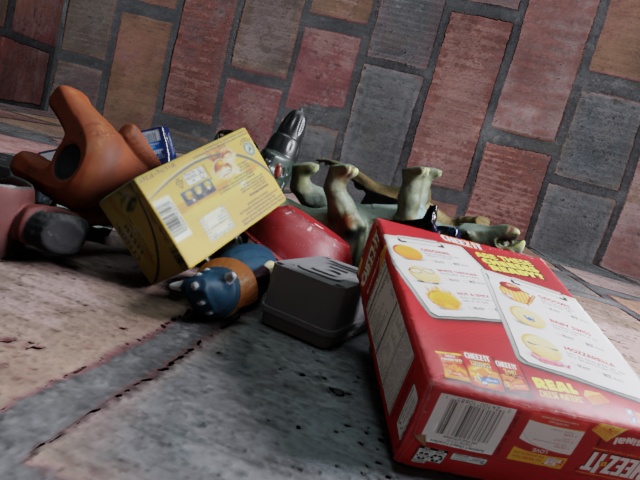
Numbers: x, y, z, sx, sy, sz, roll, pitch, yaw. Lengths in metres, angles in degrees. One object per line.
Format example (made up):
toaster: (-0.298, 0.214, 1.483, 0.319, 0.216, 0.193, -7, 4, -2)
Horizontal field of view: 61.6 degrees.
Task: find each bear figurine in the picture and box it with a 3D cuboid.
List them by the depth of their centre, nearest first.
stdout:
bear figurine: (-0.211, -0.067, 0.606, 0.132, 0.120, 0.195, 36, 7, 28)

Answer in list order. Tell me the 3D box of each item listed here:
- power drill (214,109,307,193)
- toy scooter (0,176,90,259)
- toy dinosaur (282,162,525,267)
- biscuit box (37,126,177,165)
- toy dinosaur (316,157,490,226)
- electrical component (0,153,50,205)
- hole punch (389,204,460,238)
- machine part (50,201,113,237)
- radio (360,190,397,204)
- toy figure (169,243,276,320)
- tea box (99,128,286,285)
power drill: (-0.101, -0.121, 0.859, 0.086, 0.232, 0.207, 24, 7, 8)
toy scooter: (-0.312, -0.030, 0.482, 0.184, 0.075, 0.135, 12, 9, -39)
toy dinosaur: (0.065, -0.013, 0.761, 0.405, 0.192, 0.131, 1, 6, 2)
biscuit box: (-0.340, -0.135, 0.870, 0.203, 0.059, 0.063, -13, 11, -4)
toy dinosaur: (0.190, -0.058, 1.139, 0.471, 0.105, 0.198, 39, -21, 4)
electrical component: (-0.403, -0.076, 0.670, 0.134, 0.058, 0.115, 13, 11, -9)
hole punch: (0.127, 0.037, 0.639, 0.092, 0.142, 0.116, 16, -4, -19)
machine part: (-0.292, -0.034, 0.662, 0.084, 0.039, 0.139, 7, 13, -20)
radio: (0.171, -0.001, 0.942, 0.229, 0.073, 0.131, 29, 1, -28)
toy figure: (-0.080, 0.038, 0.497, 0.058, 0.064, 0.154, 53, 16, -1)
tea box: (-0.122, -0.040, 0.550, 0.068, 0.098, 0.169, -22, 11, 37)
